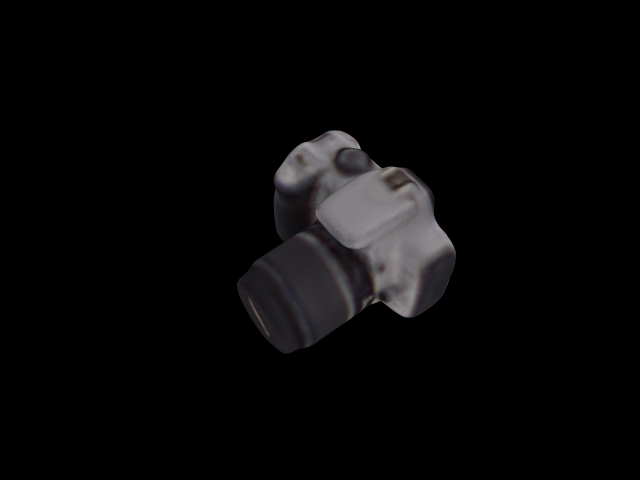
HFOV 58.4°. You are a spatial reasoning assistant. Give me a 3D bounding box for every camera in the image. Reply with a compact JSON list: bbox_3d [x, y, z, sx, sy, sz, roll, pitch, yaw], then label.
[{"bbox_3d":[0.004,0.001,0.400,0.137,0.101,0.143,-33,61,-20],"label":"camera"}]
